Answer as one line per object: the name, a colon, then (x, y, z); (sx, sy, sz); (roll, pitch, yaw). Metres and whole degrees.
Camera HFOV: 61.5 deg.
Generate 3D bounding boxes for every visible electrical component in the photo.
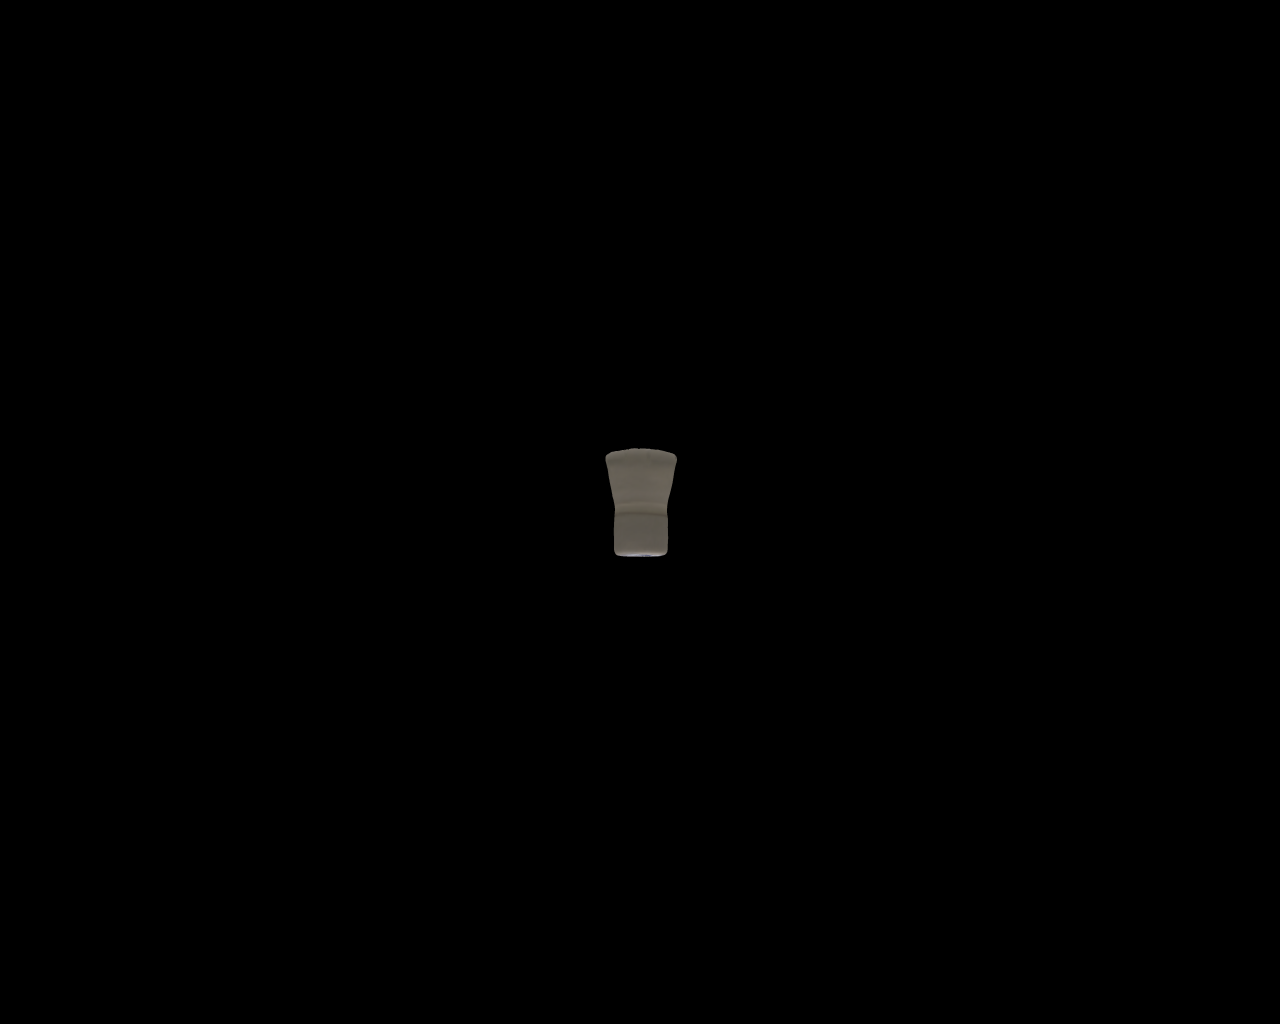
electrical component: (0.001, -0.003, 0.650); (0.044, 0.065, 0.044); (0, -6, 0)
